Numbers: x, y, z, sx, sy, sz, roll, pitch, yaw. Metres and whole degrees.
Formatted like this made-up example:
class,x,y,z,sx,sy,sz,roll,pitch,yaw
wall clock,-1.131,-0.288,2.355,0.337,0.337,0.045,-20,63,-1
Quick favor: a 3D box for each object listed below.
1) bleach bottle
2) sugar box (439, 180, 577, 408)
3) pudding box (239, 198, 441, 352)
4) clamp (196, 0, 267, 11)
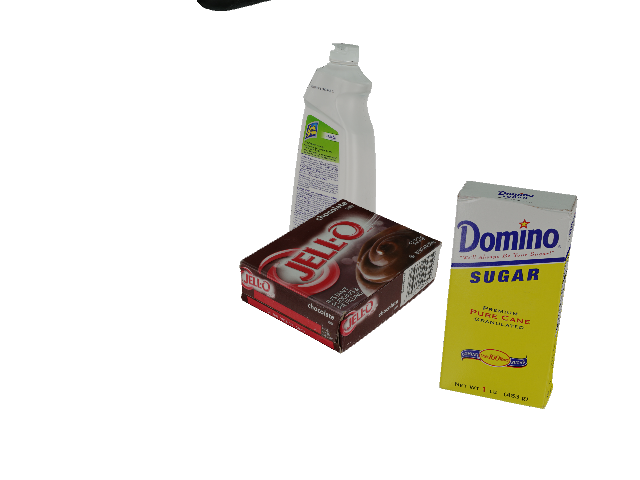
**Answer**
class,x,y,z,sx,sy,sz,roll,pitch,yaw
bleach bottle,0.021,-0.082,1.144,0.103,0.251,0.067,17,19,38
sugar box,0.152,0.045,0.878,0.093,0.176,0.048,9,24,17
pudding box,0.014,0.021,0.729,0.090,0.039,0.113,26,39,31
clamp,0.015,-0.145,0.533,0.171,0.039,0.120,1,41,7
